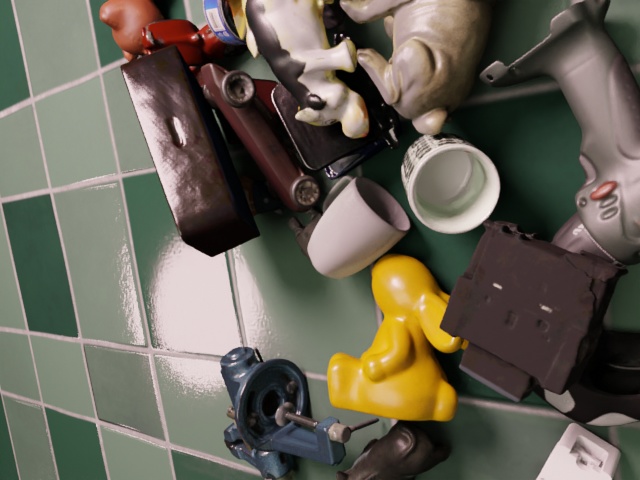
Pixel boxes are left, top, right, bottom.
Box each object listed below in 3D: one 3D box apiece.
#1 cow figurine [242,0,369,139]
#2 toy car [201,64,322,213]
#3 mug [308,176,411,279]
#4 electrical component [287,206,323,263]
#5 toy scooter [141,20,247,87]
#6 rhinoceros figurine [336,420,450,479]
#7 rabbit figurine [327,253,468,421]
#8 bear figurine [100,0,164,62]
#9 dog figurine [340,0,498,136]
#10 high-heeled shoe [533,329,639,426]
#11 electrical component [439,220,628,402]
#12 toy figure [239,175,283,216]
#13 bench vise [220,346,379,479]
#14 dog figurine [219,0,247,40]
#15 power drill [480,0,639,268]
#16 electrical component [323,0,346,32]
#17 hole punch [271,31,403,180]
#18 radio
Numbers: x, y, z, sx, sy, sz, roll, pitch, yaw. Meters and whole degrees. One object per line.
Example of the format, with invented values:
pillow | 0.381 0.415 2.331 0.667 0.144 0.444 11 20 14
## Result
cow figurine | -0.013 -0.170 0.520 0.098 0.068 0.167 -18 100 11
toy car | -0.065 -0.117 0.621 0.202 0.053 0.089 57 166 -23
mug | 0.031 -0.015 0.609 0.107 0.080 0.110 -48 54 24
electrical component | -0.001 -0.002 0.680 0.094 0.021 0.063 53 126 15
toy scooter | -0.193 -0.235 0.704 0.184 0.135 0.075 -23 88 40
rhinoceros figurine | 0.068 0.282 0.636 0.073 0.112 0.190 48 117 16
rabbit figurine | 0.091 0.099 0.576 0.162 0.122 0.173 -5 78 46
bear figurine | -0.278 -0.355 0.750 0.120 0.132 0.195 21 107 40
dog figurine | 0.133 -0.205 0.467 0.190 0.121 0.172 -29 83 37
high-heeled shoe | 0.267 0.088 0.443 0.249 0.086 0.145 23 131 15
electrical component | 0.170 0.062 0.448 0.115 0.058 0.134 26 106 39
toy figure | -0.112 -0.057 0.734 0.155 0.058 0.064 3 141 36
bench vise | -0.048 0.253 0.713 0.241 0.129 0.223 -3 97 45
dog figurine | -0.033 -0.312 0.540 0.219 0.191 0.109 -62 38 34
power drill | 0.223 -0.076 0.454 0.232 0.086 0.207 -37 73 38
electrical component | -0.012 -0.247 0.578 0.075 0.047 0.119 -1 56 39
hole punch | 0.023 -0.138 0.602 0.116 0.092 0.142 -27 79 11
radio | -0.149 -0.099 0.641 0.073 0.131 0.229 -22 76 0
